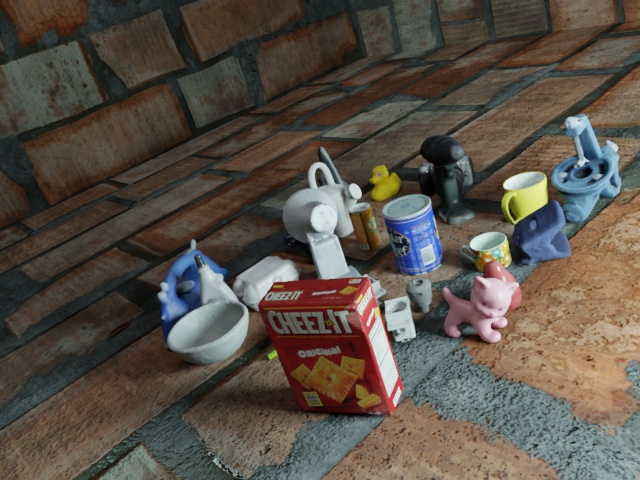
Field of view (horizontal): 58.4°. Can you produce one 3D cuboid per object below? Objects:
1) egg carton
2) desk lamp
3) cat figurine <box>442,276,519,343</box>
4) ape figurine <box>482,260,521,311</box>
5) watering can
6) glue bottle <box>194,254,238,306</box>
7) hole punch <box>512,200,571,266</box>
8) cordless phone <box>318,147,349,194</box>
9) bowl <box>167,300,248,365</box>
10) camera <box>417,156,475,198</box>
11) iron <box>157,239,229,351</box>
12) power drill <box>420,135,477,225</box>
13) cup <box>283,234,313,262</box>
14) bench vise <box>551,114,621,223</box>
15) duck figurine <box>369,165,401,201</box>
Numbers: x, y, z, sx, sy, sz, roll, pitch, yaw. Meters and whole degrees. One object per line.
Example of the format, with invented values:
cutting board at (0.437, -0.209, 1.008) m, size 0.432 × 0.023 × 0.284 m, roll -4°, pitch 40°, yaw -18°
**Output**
egg carton at (-0.119, 0.096, 1.287) m, size 0.151 × 0.069 × 0.107 m, roll -35°, pitch 29°, yaw -31°
desk lamp at (0.011, 0.004, 1.210) m, size 0.118 × 0.214 × 0.202 m, roll -23°, pitch 25°, yaw -10°
cat figurine at (0.261, 0.103, 0.944) m, size 0.127 × 0.118 × 0.067 m, roll 1°, pitch 31°, yaw 37°
ape figurine at (0.309, 0.075, 0.998) m, size 0.078 × 0.092 × 0.076 m, roll -27°, pitch 26°, yaw -18°
watering can at (0.025, -0.107, 1.453) m, size 0.172 × 0.194 × 0.101 m, roll -12°, pitch 26°, yaw 15°
glue bottle at (-0.228, 0.105, 1.220) m, size 0.078 × 0.173 × 0.037 m, roll -17°, pitch 25°, yaw 4°
hole punch at (0.423, -0.015, 1.106) m, size 0.101 × 0.091 × 0.109 m, roll -11°, pitch 26°, yaw 17°
cordless phone at (0.034, -0.190, 1.629) m, size 0.094 × 0.185 × 0.147 m, roll -20°, pitch 25°, yaw -2°
bowl at (-0.212, 0.196, 1.139) m, size 0.167 × 0.075 × 0.167 m, roll -15°, pitch 25°, yaw 8°
camera at (0.318, -0.165, 1.479) m, size 0.142 × 0.101 × 0.137 m, roll -8°, pitch 27°, yaw 23°
iron at (-0.308, 0.114, 1.296) m, size 0.118 × 0.142 × 0.258 m, roll -9°, pitch 26°, yaw 20°
power drill at (0.299, -0.148, 1.328) m, size 0.075 × 0.209 × 0.229 m, roll -20°, pitch 25°, yaw -1°
cup at (-0.020, 0.013, 1.358) m, size 0.117 × 0.095 × 0.091 m, roll -18°, pitch 25°, yaw 2°
bench vise at (0.545, -0.171, 1.187) m, size 0.121 × 0.220 × 0.208 m, roll -2°, pitch 30°, yaw 33°
duck figurine at (0.178, -0.169, 1.604) m, size 0.105 × 0.086 × 0.077 m, roll -35°, pitch 29°, yaw -31°
